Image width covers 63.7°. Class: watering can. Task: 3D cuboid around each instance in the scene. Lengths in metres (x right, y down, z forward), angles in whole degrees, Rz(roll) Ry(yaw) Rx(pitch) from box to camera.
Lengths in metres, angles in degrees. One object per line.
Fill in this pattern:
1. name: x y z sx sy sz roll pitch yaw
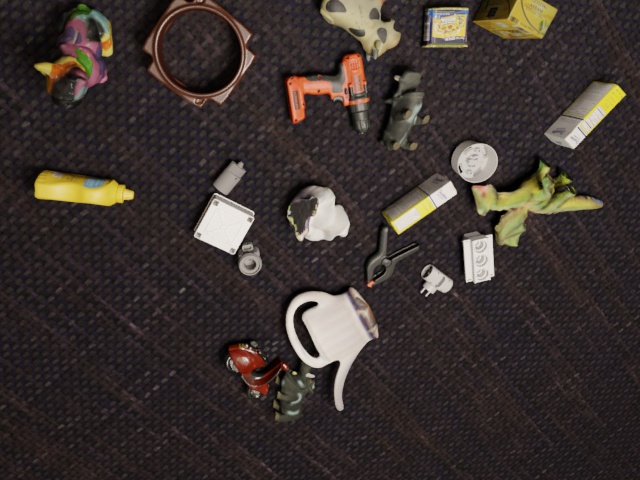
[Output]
1. watering can: 0.053 0.270 1.355 0.224 0.105 0.344 -28 105 0

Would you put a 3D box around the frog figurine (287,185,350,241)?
1. frog figurine: 0.004 -0.063 1.257 0.160 0.123 0.136 -1 105 -48

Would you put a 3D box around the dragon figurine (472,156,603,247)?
1. dragon figurine: 0.558 -0.077 1.355 0.407 0.125 0.239 21 123 -31
